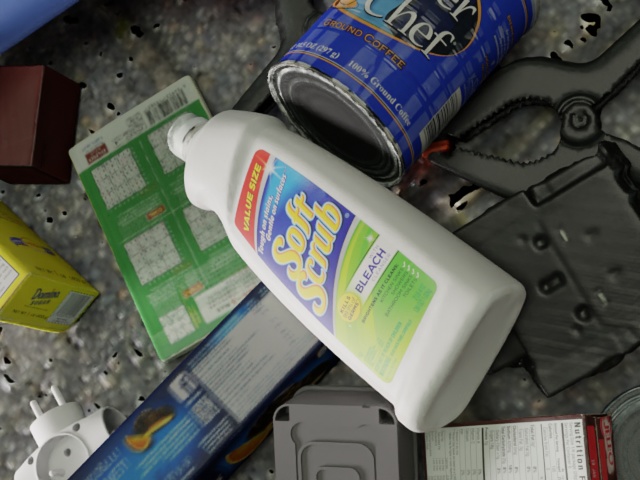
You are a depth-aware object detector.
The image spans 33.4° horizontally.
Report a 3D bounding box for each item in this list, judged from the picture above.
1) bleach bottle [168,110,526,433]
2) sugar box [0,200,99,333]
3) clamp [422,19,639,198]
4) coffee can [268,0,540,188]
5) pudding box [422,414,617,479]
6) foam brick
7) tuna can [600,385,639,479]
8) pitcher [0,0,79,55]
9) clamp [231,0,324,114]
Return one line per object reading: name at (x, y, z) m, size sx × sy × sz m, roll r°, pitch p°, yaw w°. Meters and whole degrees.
bleach bottle at (-0.004, 0.001, 0.641) m, size 0.251 × 0.067 × 0.103 m, roll 36°, pitch 109°, yaw 29°
sugar box at (-0.245, -0.008, 0.753) m, size 0.176 × 0.093 × 0.048 m, roll 42°, pitch 93°, yaw 20°
clamp at (0.169, -0.064, 0.657) m, size 0.210 × 0.036 × 0.164 m, roll -16°, pitch 81°, yaw 18°
coffee can at (0.051, -0.117, 0.650) m, size 0.103 × 0.103 × 0.140 m, roll 34°, pitch 73°, yaw 21°
pudding box at (0.114, 0.148, 0.614) m, size 0.114 × 0.039 × 0.090 m, roll -11°, pitch 74°, yaw 37°
foam brick at (-0.214, -0.084, 0.779) m, size 0.051 × 0.053 × 0.078 m, roll 2°, pitch 79°, yaw 19°
tuna can at (0.198, 0.124, 0.612) m, size 0.086 × 0.033 × 0.086 m, roll -4°, pitch 78°, yaw 18°
pitcher at (-0.198, -0.221, 0.715) m, size 0.243 × 0.145 × 0.149 m, roll -25°, pitch 106°, yaw 18°
clamp at (-0.005, -0.132, 0.723) m, size 0.120 × 0.039 × 0.171 m, roll 0°, pitch 76°, yaw -2°
